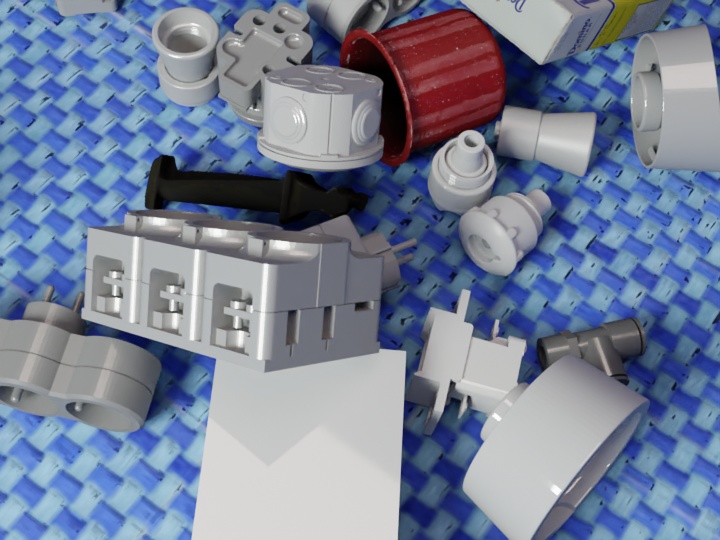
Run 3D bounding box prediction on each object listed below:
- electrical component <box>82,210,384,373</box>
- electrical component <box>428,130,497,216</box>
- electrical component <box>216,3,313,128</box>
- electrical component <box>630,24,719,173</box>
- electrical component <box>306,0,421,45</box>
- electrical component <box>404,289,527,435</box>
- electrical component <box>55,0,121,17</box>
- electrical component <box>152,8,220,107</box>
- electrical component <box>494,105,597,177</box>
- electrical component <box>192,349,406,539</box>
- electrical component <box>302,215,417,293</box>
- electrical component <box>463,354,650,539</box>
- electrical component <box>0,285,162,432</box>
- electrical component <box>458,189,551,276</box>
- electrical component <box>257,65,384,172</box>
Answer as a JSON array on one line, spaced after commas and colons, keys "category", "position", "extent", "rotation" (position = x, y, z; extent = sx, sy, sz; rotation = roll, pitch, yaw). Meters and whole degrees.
[{"category": "electrical component", "position": [-0.072, 0.006, 0.593], "extent": [0.150, 0.089, 0.061], "rotation": [11, 100, 40]}, {"category": "electrical component", "position": [0.068, -0.066, 0.702], "extent": [0.043, 0.062, 0.043], "rotation": [2, 61, -3]}, {"category": "electrical component", "position": [-0.064, -0.134, 0.733], "extent": [0.058, 0.057, 0.078], "rotation": [29, 64, 12]}, {"category": "electrical component", "position": [0.217, -0.114, 0.721], "extent": [0.064, 0.099, 0.099], "rotation": [-3, 62, 2]}, {"category": "electrical component", "position": [0.012, -0.227, 0.791], "extent": [0.138, 0.052, 0.074], "rotation": [-39, 71, -22]}, {"category": "electrical component", "position": [0.065, 0.059, 0.646], "extent": [0.064, 0.042, 0.081], "rotation": [15, 62, 3]}, {"category": "electrical component", "position": [-0.198, -0.216, 0.764], "extent": [0.081, 0.063, 0.042], "rotation": [-7, 63, -7]}, {"category": "electrical component", "position": [-0.117, -0.145, 0.736], "extent": [0.045, 0.055, 0.045], "rotation": [2, 61, -3]}, {"category": "electrical component", "position": [0.124, -0.090, 0.732], "extent": [0.065, 0.044, 0.044], "rotation": [11, 61, 7]}, {"category": "electrical component", "position": [-0.034, 0.137, 0.587], "extent": [0.105, 0.060, 0.186], "rotation": [5, 61, -1]}, {"category": "electrical component", "position": [0.000, 0.000, 0.660], "extent": [0.077, 0.065, 0.047], "rotation": [-21, 65, -15]}, {"category": "electrical component", "position": [0.102, 0.096, 0.595], "extent": [0.060, 0.108, 0.108], "rotation": [39, 66, 22]}, {"category": "electrical component", "position": [-0.184, 0.043, 0.632], "extent": [0.138, 0.052, 0.073], "rotation": [12, 62, 2]}, {"category": "electrical component", "position": [0.098, -0.030, 0.696], "extent": [0.062, 0.048, 0.048], "rotation": [-37, 70, -28]}, {"category": "electrical component", "position": [-0.024, -0.096, 0.676], "extent": [0.080, 0.051, 0.080], "rotation": [4, 24, -2]}]
